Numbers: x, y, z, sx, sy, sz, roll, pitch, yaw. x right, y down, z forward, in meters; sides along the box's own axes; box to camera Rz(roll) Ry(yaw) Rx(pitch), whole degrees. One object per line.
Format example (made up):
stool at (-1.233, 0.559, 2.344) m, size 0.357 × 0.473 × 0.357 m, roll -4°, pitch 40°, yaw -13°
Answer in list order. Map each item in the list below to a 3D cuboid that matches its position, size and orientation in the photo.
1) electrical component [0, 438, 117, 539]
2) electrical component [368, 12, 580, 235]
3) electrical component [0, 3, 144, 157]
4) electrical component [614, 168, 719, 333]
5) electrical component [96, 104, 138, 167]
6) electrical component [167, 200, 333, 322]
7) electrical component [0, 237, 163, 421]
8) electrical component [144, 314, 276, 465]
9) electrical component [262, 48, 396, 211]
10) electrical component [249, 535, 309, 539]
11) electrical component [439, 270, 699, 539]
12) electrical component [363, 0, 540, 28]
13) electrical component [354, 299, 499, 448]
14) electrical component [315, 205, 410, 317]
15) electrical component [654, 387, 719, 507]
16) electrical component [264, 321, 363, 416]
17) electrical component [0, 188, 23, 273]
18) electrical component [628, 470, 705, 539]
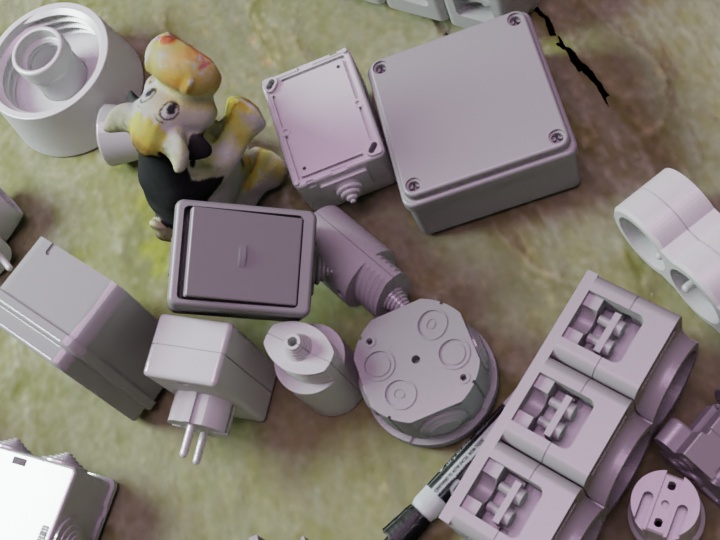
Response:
electrical component at (-0.211, 0.157, 0.663) m, size 0.100 × 0.048 × 0.099 m, roll 10°, pitch 70°, yaw 22°
electrical component at (0.072, -0.092, 0.679) m, size 0.109 × 0.056 × 0.108 m, roll -18°, pitch 64°, yaw 9°
electrical component at (-0.221, -0.144, 0.787) m, size 0.108 × 0.060 × 0.108 m, roll -6°, pitch 66°, yaw 14°
electrical component at (0.216, -0.008, 0.602) m, size 0.074 × 0.052 × 0.138 m, roll -38°, pitch 63°, yaw -1°
electrical component at (-0.147, -0.097, 0.757) m, size 0.065 × 0.044 × 0.044 m, roll -3°, pitch 67°, yaw 11°
electrical component at (-0.062, -0.004, 0.626) m, size 0.096 × 0.061 × 0.061 m, roll 5°, pitch 83°, yaw -8°
electrical component at (-0.167, 0.039, 0.664) m, size 0.078 × 0.113 × 0.057 m, roll 29°, pitch 75°, yaw 25°
electrical component at (-0.092, 0.077, 0.642) m, size 0.047 × 0.083 × 0.075 m, roll 7°, pitch 70°, yaw 19°
electrical component at (-0.016, -0.083, 0.704) m, size 0.062 × 0.061 × 0.096 m, roll -21°, pitch 70°, yaw 6°
electrical component at (-0.032, 0.186, 0.601) m, size 0.064 × 0.042 × 0.081 m, roll -22°, pitch 64°, yaw 5°
electrical component at (0.115, 0.090, 0.570) m, size 0.062 × 0.089 × 0.150 m, roll 28°, pitch 78°, yaw 25°
electrical component at (0.053, -0.224, 0.738) m, size 0.150 × 0.061 × 0.089 m, roll 21°, pitch 75°, yaw 24°
electrical component at (0.038, 0.060, 0.628) m, size 0.080 × 0.051 × 0.080 m, roll -6°, pitch 66°, yaw 14°
electrical component at (0.000, 0.000, 0.669) m, size 0.043 × 0.043 × 0.081 m, roll -47°, pitch 63°, yaw -6°
electrical component at (0.198, 0.090, 0.567) m, size 0.066 × 0.048 × 0.055 m, roll 42°, pitch 81°, yaw 3°
electrical component at (-0.027, 0.055, 0.633) m, size 0.043 × 0.081 × 0.043 m, roll -6°, pitch 66°, yaw 14°
electrical component at (-0.273, -0.018, 0.759) m, size 0.077 × 0.044 × 0.079 m, roll -44°, pitch 63°, yaw -5°
electrical component at (0.161, 0.127, 0.565) m, size 0.040 × 0.046 × 0.040 m, roll -6°, pitch 66°, yaw 14°
